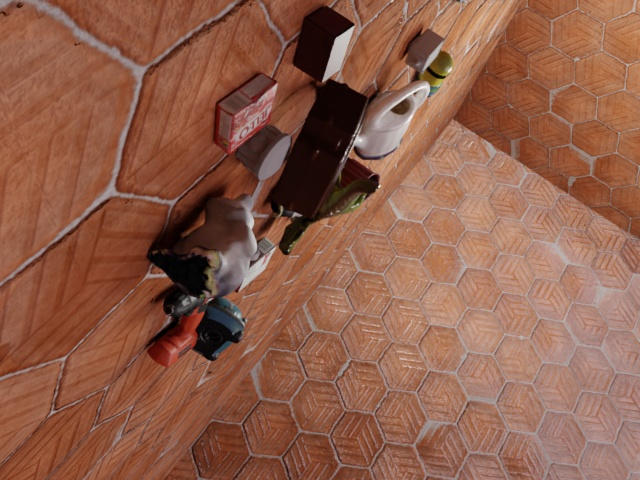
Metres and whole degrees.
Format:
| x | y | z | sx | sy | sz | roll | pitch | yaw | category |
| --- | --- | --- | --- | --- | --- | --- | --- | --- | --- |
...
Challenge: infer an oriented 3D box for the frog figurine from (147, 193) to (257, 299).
| x | y | z | sx | sy | sz | roll | pitch | yaw | category |
| --- | --- | --- | --- | --- | --- | --- | --- | --- | --- |
| -0.151 | 0.007 | 0.763 | 0.136 | 0.121 | 0.163 | -21 | -159 | 32 | frog figurine |

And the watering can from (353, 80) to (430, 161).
| x | y | z | sx | sy | sz | roll | pitch | yaw | category |
| --- | --- | --- | --- | --- | --- | --- | --- | --- | --- |
| 0.129 | -0.269 | 1.257 | 0.351 | 0.105 | 0.220 | -36 | 167 | -18 | watering can |

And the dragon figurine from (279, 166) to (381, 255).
| x | y | z | sx | sy | sz | roll | pitch | yaw | category |
| --- | --- | --- | --- | --- | --- | --- | --- | --- | --- |
| 0.003 | -0.057 | 1.127 | 0.242 | 0.121 | 0.413 | -51 | -169 | 4 | dragon figurine |
